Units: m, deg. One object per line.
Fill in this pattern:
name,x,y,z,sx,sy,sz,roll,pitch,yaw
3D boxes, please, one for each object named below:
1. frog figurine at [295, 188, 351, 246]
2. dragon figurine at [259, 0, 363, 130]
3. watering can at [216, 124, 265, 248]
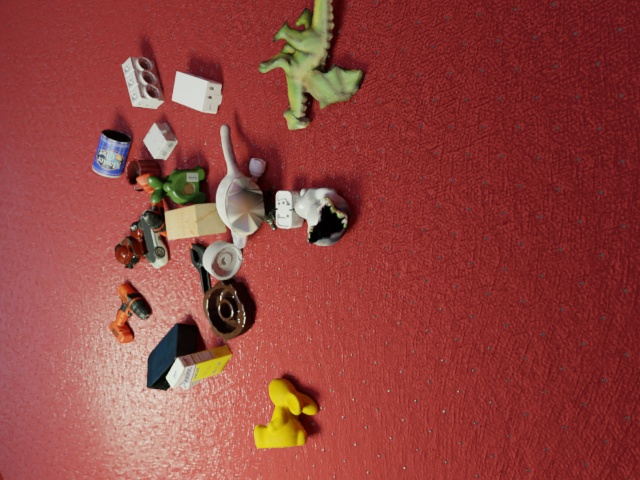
frog figurine,0.004,-0.064,1.263,0.161,0.123,0.135,-129,39,-66
dragon figurine,0.006,-0.437,1.238,0.244,0.124,0.403,44,122,8
watering can,-0.228,-0.142,1.392,0.225,0.104,0.345,-163,66,-68
